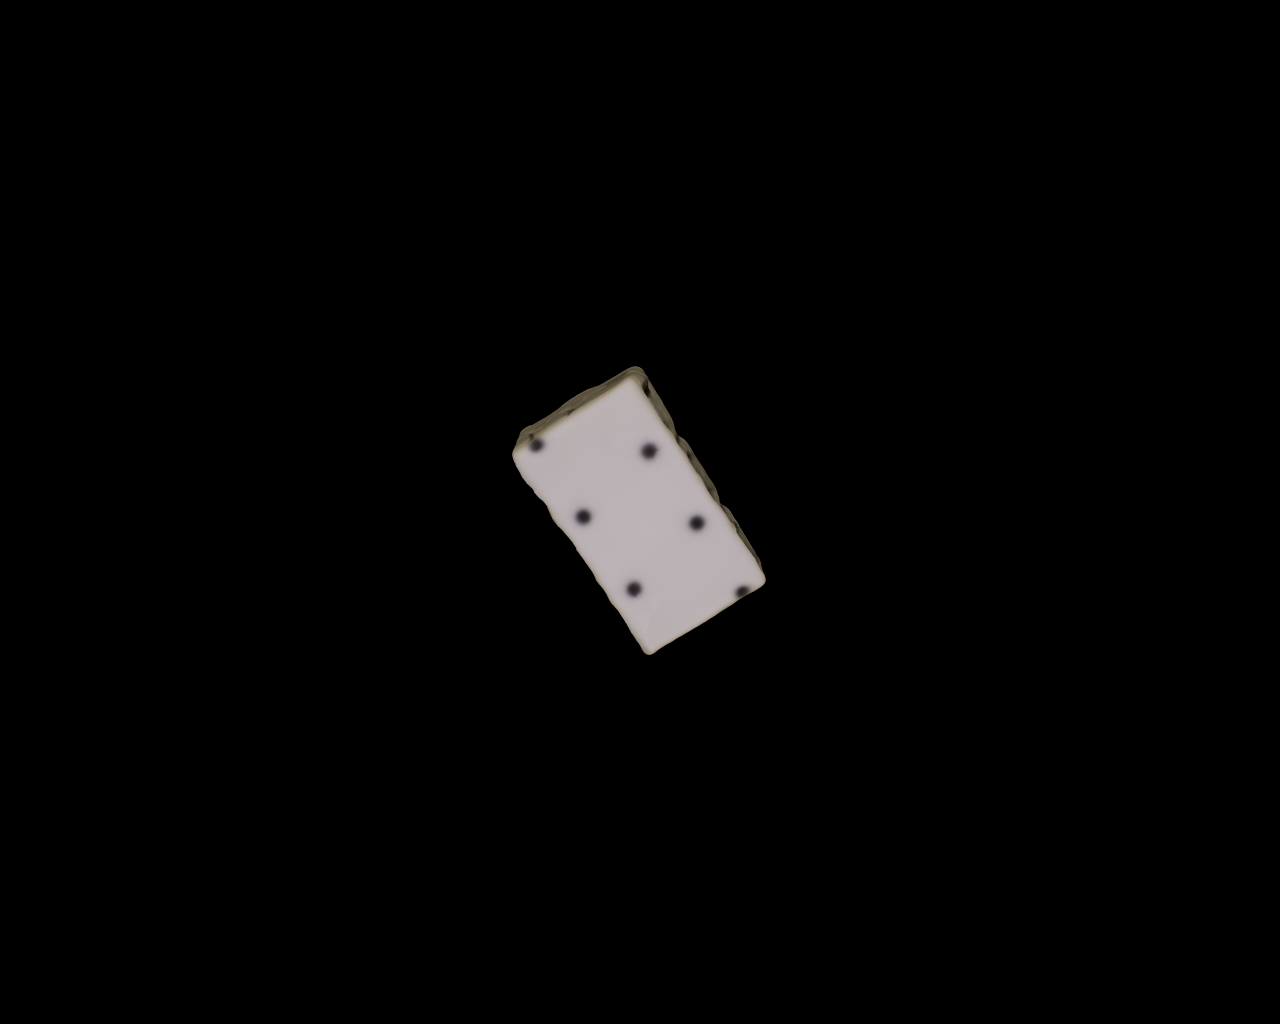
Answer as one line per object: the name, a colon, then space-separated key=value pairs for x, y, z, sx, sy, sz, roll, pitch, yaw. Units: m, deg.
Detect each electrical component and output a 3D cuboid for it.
electrical component: x=0.001 y=-0.003 z=0.650 sx=0.089 sy=0.150 sz=0.062 roll=-31 pitch=11 yaw=7
